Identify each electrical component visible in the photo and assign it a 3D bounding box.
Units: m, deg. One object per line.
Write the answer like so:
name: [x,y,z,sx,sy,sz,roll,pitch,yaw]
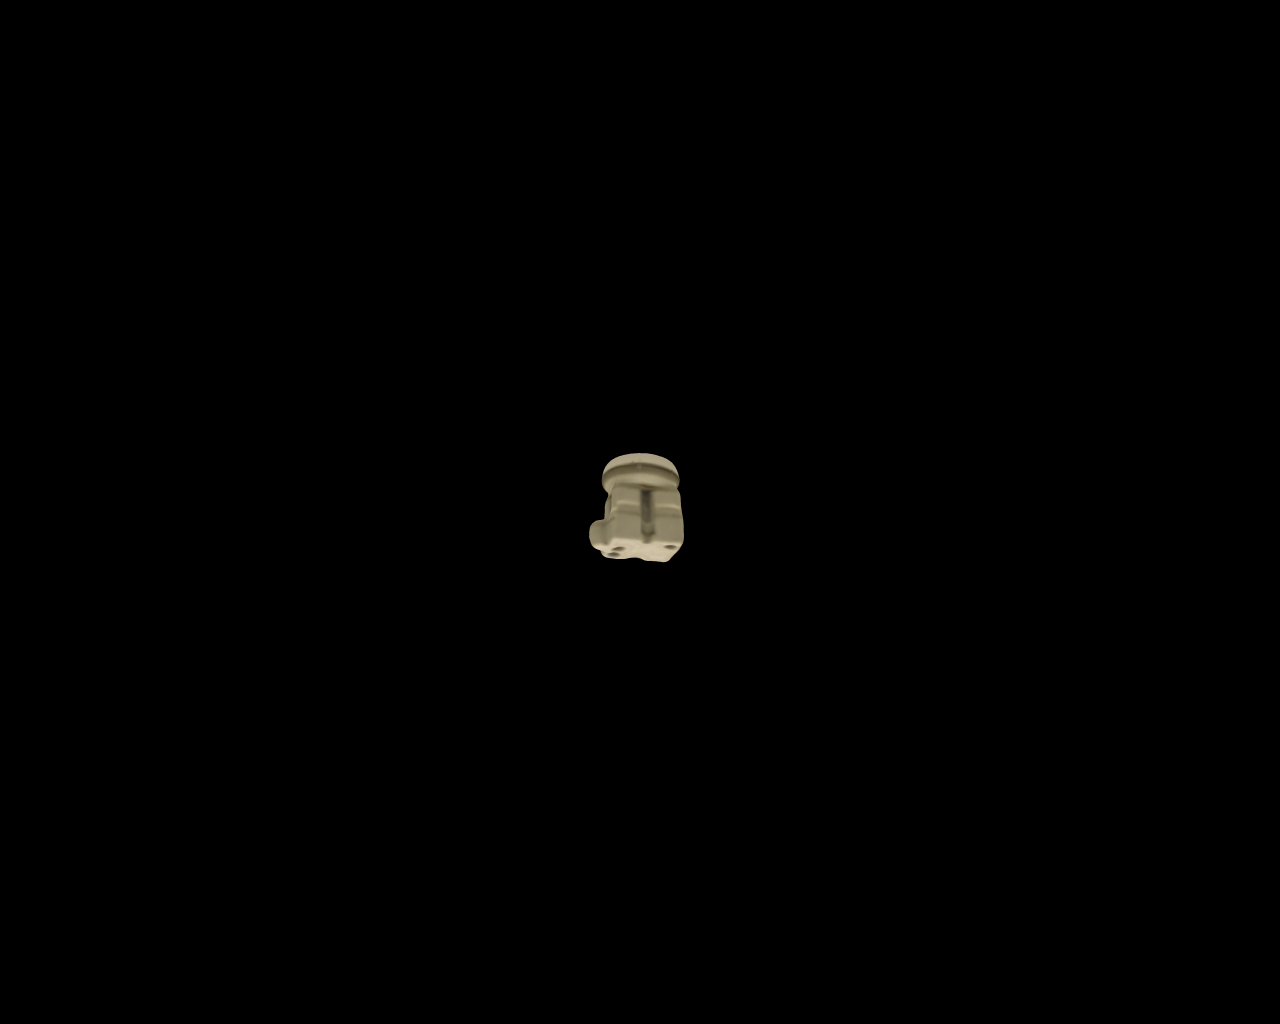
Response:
electrical component: [0.001,-0.003,0.650,0.066,0.055,0.048,6,-24,-14]
